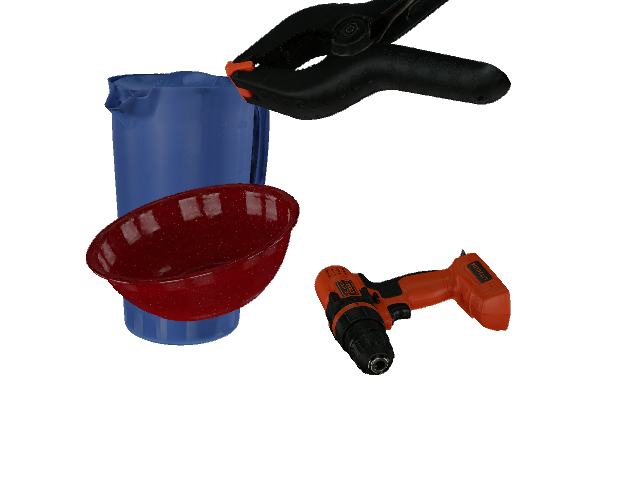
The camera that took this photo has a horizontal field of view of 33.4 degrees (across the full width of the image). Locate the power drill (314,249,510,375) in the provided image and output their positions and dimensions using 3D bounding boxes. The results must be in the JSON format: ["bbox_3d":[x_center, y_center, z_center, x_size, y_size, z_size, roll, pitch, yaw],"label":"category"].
[{"bbox_3d":[0.100,0.072,1.121,0.187,0.057,0.184,-7,29,-13],"label":"power drill"}]

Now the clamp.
[{"bbox_3d":[0.029,-0.105,0.615,0.172,0.120,0.039,-21,-45,14],"label":"clamp"}]

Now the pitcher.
[{"bbox_3d":[-0.119,-0.035,0.990,0.149,0.243,0.145,0,14,-6],"label":"pitcher"}]

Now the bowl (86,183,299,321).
[{"bbox_3d":[-0.089,0.014,0.800,0.162,0.055,0.162,-11,25,5],"label":"bowl"}]
